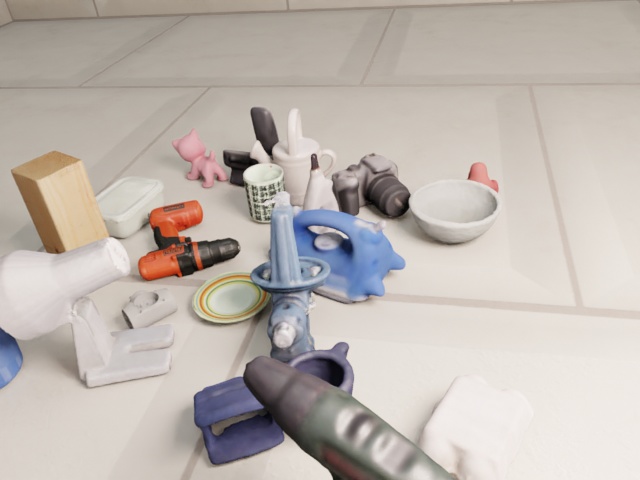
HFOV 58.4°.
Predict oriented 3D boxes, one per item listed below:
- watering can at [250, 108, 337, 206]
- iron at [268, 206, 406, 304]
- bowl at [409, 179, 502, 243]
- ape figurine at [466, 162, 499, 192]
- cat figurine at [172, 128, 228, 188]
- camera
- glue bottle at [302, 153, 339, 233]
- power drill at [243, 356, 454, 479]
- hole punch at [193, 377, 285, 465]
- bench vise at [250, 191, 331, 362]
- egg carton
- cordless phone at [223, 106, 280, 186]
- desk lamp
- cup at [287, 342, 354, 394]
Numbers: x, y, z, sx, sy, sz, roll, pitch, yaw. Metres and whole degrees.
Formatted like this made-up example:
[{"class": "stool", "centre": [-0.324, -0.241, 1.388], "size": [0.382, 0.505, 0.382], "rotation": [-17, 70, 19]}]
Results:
[{"class": "watering can", "centre": [-0.056, -0.176, 1.190], "size": [0.173, 0.194, 0.100], "rotation": [-12, 35, -10]}, {"class": "iron", "centre": [0.009, 0.003, 0.964], "size": [0.257, 0.142, 0.119], "rotation": [15, 39, 27]}, {"class": "bowl", "centre": [0.247, -0.043, 1.058], "size": [0.167, 0.075, 0.167], "rotation": [-4, 34, 3]}, {"class": "ape figurine", "centre": [0.314, -0.113, 1.135], "size": [0.077, 0.092, 0.076], "rotation": [7, 36, 18]}, {"class": "cat figurine", "centre": [-0.279, -0.195, 1.317], "size": [0.127, 0.118, 0.067], "rotation": [24, 44, 36]}, {"class": "camera", "centre": [0.110, -0.105, 1.145], "size": [0.143, 0.101, 0.136], "rotation": [-18, 36, -17]}, {"class": "glue bottle", "centre": [-0.002, -0.082, 1.062], "size": [0.037, 0.173, 0.078], "rotation": [26, 46, 38]}, {"class": "power drill", "centre": [0.023, 0.233, 0.567], "size": [0.228, 0.209, 0.076], "rotation": [19, 41, 32]}, {"class": "hole punch", "centre": [-0.108, 0.210, 0.723], "size": [0.109, 0.091, 0.101], "rotation": [-14, 35, -13]}, {"class": "bench vise", "centre": [-0.036, 0.054, 0.827], "size": [0.121, 0.220, 0.207], "rotation": [-13, 35, -11]}, {"class": "egg carton", "centre": [0.182, 0.228, 0.676], "size": [0.107, 0.069, 0.150], "rotation": [17, 40, 29]}, {"class": "cordless phone", "centre": [-0.148, -0.213, 1.265], "size": [0.147, 0.185, 0.094], "rotation": [9, 37, 21]}, {"class": "desk lamp", "centre": [-0.331, 0.098, 0.811], "size": [0.203, 0.214, 0.117], "rotation": [-9, 34, -5]}, {"class": "cup", "centre": [0.006, 0.194, 0.728], "size": [0.091, 0.095, 0.118], "rotation": [14, 39, 27]}]
